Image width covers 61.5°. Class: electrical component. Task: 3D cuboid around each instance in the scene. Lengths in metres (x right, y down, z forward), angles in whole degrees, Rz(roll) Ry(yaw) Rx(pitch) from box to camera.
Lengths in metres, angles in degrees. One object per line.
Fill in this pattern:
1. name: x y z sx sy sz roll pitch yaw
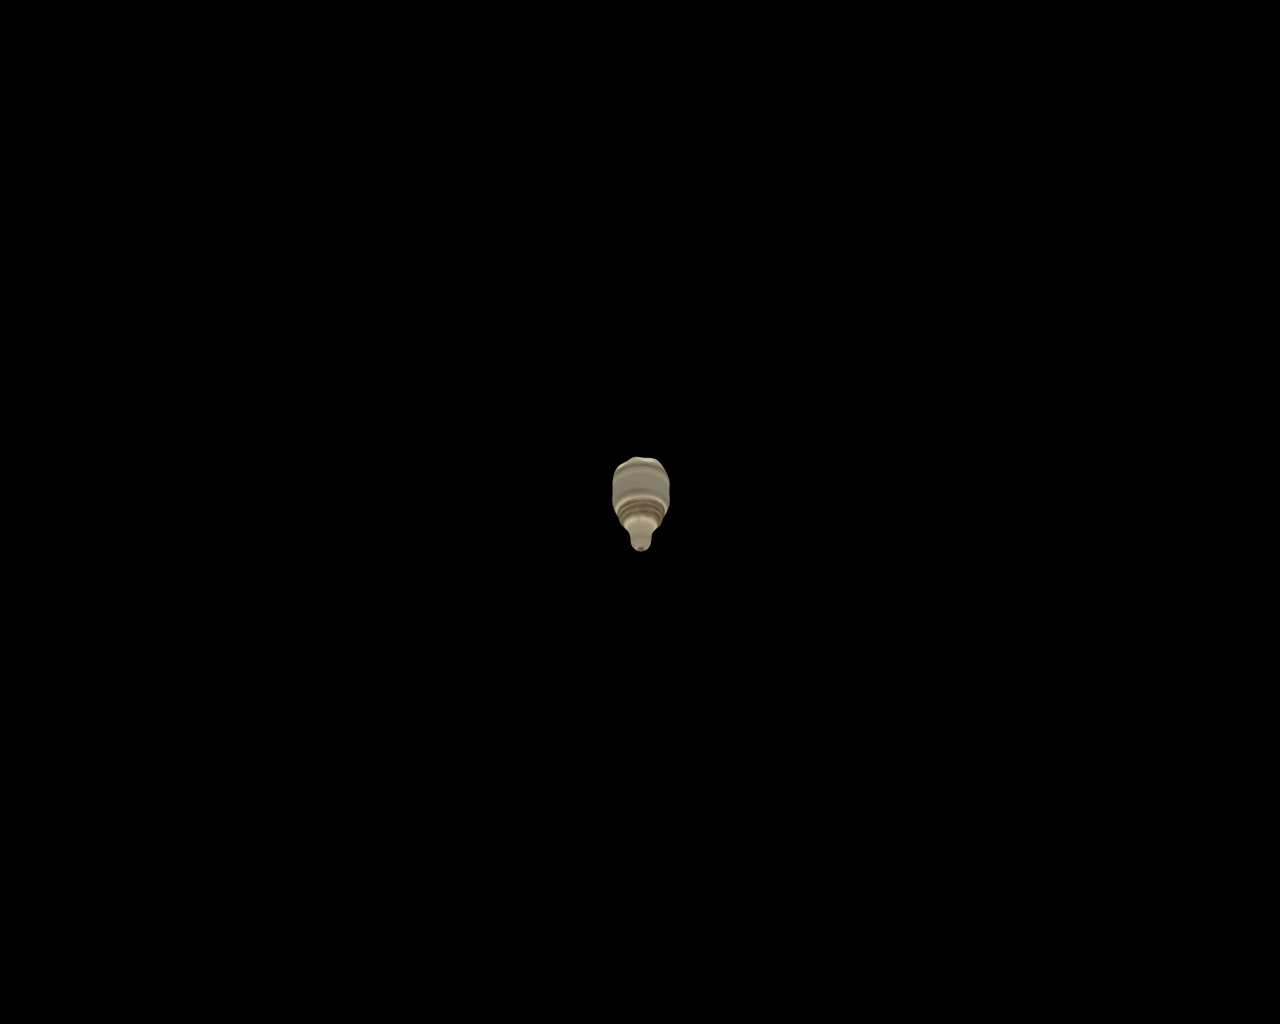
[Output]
1. electrical component: 0.001 -0.003 0.650 0.035 0.061 0.035 0 -36 0
